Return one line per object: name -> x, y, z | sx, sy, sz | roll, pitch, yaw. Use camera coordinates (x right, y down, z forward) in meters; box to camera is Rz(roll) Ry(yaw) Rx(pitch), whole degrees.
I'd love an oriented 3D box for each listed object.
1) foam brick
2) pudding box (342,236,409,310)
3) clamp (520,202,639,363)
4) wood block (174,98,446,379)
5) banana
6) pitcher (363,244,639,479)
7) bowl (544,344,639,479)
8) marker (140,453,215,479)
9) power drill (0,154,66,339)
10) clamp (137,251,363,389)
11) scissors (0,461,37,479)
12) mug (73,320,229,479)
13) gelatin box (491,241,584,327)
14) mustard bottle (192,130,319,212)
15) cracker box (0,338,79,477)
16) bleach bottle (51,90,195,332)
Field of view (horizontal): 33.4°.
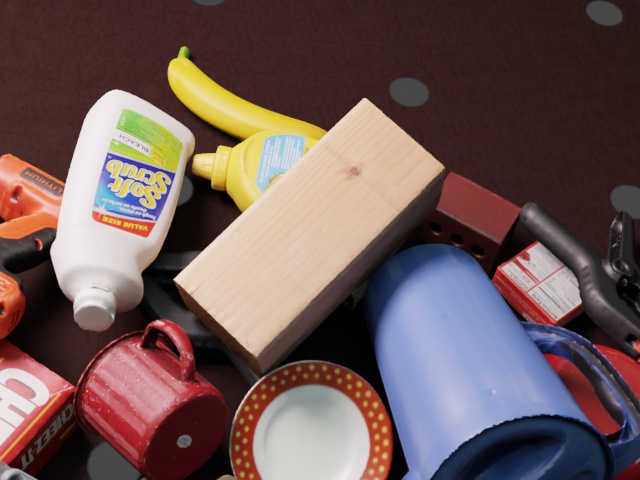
foam brick -> 0.136, -0.015, 0.975 | 0.078, 0.053, 0.051 | 29, 55, 14
pudding box -> 0.024, -0.011, 0.912 | 0.090, 0.039, 0.113 | 36, 74, 10
clamp -> 0.241, 0.029, 0.920 | 0.120, 0.039, 0.171 | 5, 42, -15
wood block -> -0.005, 0.001, 0.838 | 0.091, 0.090, 0.206 | 43, 77, 13
banana -> -0.081, -0.131, 1.041 | 0.198, 0.037, 0.069 | 35, 57, 17
pitcher -> 0.120, 0.105, 0.799 | 0.149, 0.145, 0.243 | 27, 22, -26
bowl -> 0.225, 0.142, 0.869 | 0.162, 0.055, 0.162 | 4, 53, -5
marker -> -0.129, 0.187, 0.807 | 0.121, 0.020, 0.020 | -31, 63, -27
power drill -> -0.285, -0.008, 0.859 | 0.184, 0.057, 0.187 | 30, 30, 6
clamp -> -0.066, 0.057, 0.902 | 0.210, 0.036, 0.164 | 28, 53, 8
scissors -> -0.211, 0.190, 0.737 | 0.201, 0.016, 0.096 | 25, 69, -26
mug -> -0.119, 0.116, 0.791 | 0.082, 0.117, 0.093 | 32, 23, 37
gelatin box -> 0.209, 0.038, 0.960 | 0.089, 0.030, 0.073 | -31, 64, -28
mustard bottle -> -0.022, -0.054, 0.978 | 0.191, 0.058, 0.096 | 10, 57, -1
cracker box -> -0.314, 0.126, 0.794 | 0.214, 0.072, 0.164 | 30, 55, 13
bleach bottle -> -0.162, -0.019, 0.876 | 0.102, 0.068, 0.251 | 32, 32, -25
